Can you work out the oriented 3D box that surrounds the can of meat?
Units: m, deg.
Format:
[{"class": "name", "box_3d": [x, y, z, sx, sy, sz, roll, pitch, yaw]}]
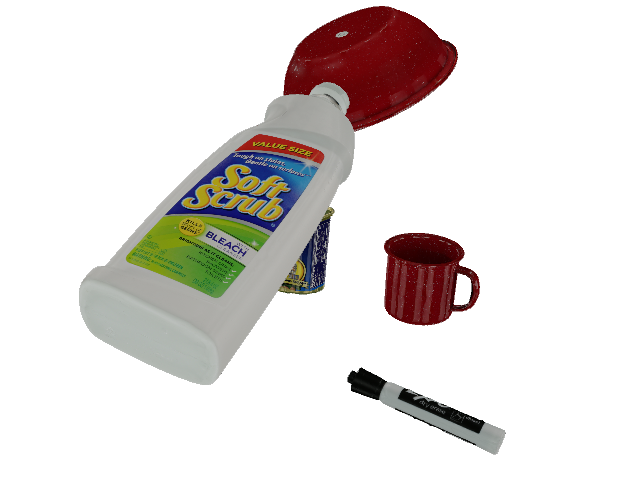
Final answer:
[{"class": "can of meat", "box_3d": [-0.041, 0.003, 1.086, 0.102, 0.084, 0.057, 13, 18, 27]}]

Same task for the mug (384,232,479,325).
[{"class": "mug", "box_3d": [0.128, 0.049, 1.239, 0.117, 0.081, 0.093, 13, 25, 21]}]

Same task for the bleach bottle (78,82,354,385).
[{"class": "bleach bottle", "box_3d": [-0.051, -0.025, 0.718, 0.102, 0.250, 0.068, 24, -38, 11]}]

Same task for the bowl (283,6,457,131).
[{"class": "bowl", "box_3d": [0.030, -0.151, 0.895, 0.162, 0.055, 0.162, -21, 27, 11]}]

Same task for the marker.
[{"class": "marker", "box_3d": [0.075, 0.123, 0.776, 0.121, 0.020, 0.020, 22, 7, 19]}]
